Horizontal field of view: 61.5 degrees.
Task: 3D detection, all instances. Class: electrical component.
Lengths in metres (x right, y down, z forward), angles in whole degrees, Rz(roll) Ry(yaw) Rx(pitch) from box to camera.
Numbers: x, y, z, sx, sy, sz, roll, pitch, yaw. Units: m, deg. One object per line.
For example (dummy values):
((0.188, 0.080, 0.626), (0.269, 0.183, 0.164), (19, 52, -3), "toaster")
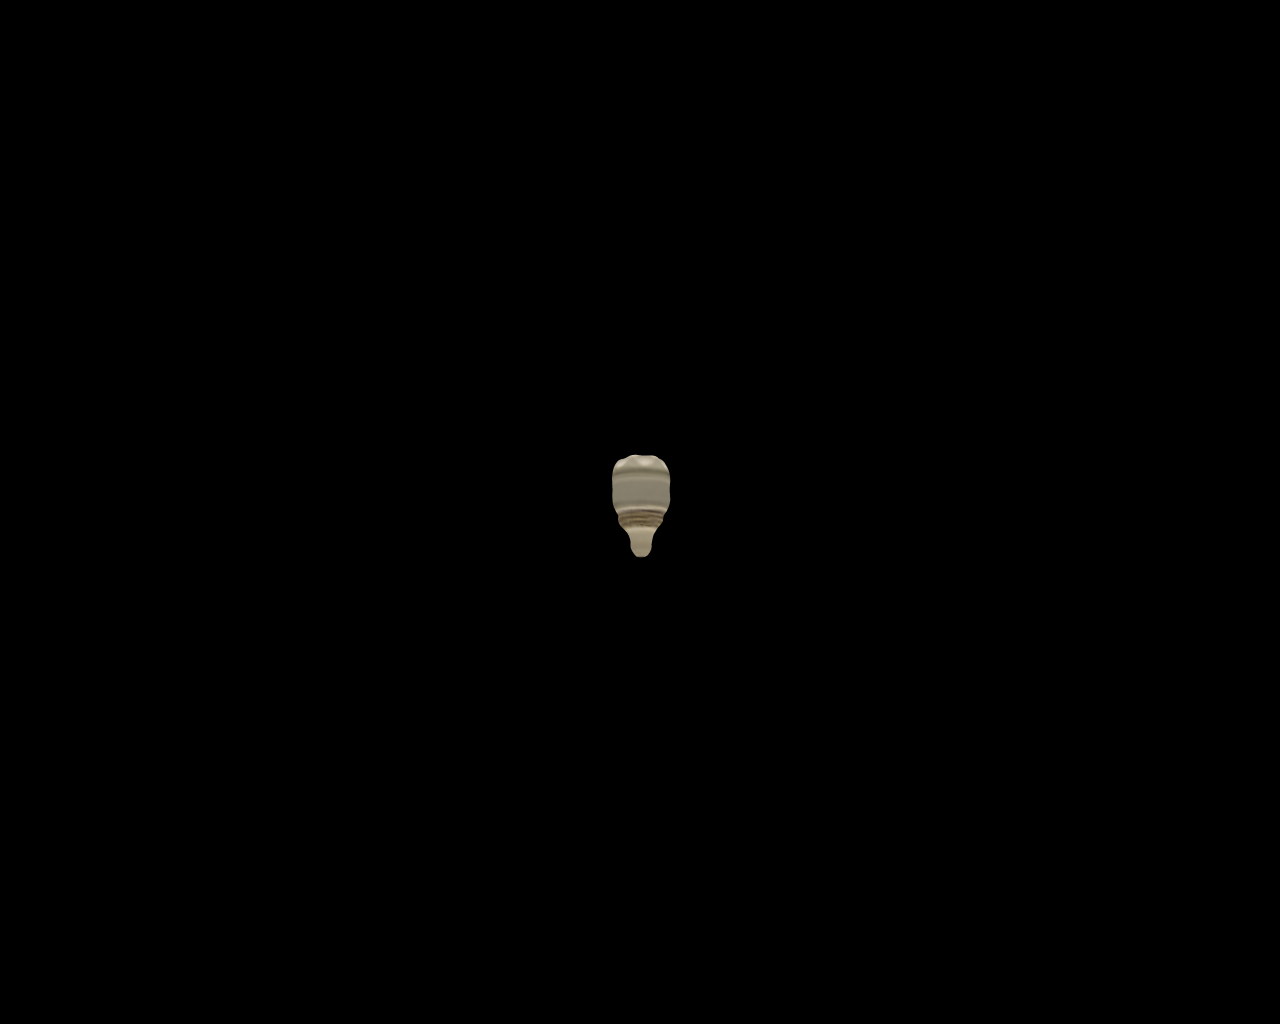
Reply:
((0.001, -0.003, 0.650), (0.035, 0.061, 0.035), (0, -9, 0), "electrical component")
